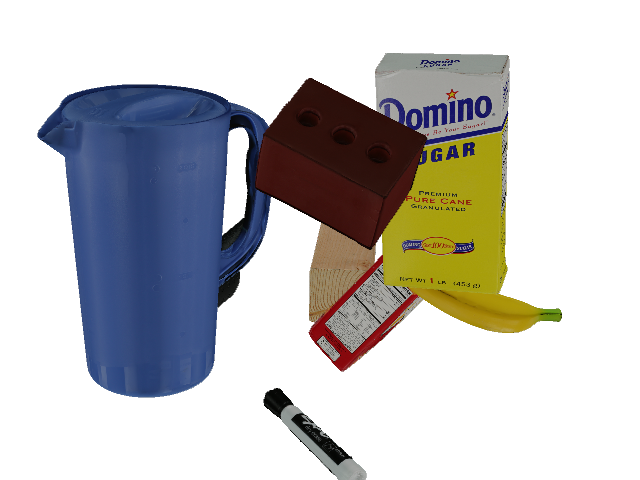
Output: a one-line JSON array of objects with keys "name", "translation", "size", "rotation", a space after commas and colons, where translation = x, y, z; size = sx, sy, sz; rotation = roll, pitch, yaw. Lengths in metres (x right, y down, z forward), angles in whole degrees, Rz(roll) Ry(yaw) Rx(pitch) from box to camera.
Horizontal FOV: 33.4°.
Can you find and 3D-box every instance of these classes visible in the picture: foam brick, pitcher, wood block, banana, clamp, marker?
[{"name": "foam brick", "translation": [0.011, -0.043, 0.591], "size": [0.078, 0.053, 0.051], "rotation": [28, -32, 12]}, {"name": "pitcher", "translation": [-0.130, -0.001, 0.874], "size": [0.149, 0.243, 0.144], "rotation": [9, 23, 17]}, {"name": "wood block", "translation": [0.037, 0.044, 1.650], "size": [0.091, 0.090, 0.206], "rotation": [3, 23, 4]}, {"name": "banana", "translation": [0.131, 0.049, 1.026], "size": [0.069, 0.037, 0.198], "rotation": [-1, 21, -46]}, {"name": "clamp", "translation": [-0.113, 0.020, 1.096], "size": [0.120, 0.039, 0.171], "rotation": [-11, 35, -8]}, {"name": "marker", "translation": [-0.007, 0.151, 0.829], "size": [0.020, 0.020, 0.121], "rotation": [0, 25, -39]}]

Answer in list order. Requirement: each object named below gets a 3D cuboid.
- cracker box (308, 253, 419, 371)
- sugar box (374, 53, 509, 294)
[{"name": "cracker box", "translation": [0.098, 0.042, 1.270], "size": [0.214, 0.072, 0.163], "rotation": [-49, -9, 33]}, {"name": "sugar box", "translation": [0.091, -0.048, 0.791], "size": [0.093, 0.176, 0.048], "rotation": [3, 30, 16]}]
